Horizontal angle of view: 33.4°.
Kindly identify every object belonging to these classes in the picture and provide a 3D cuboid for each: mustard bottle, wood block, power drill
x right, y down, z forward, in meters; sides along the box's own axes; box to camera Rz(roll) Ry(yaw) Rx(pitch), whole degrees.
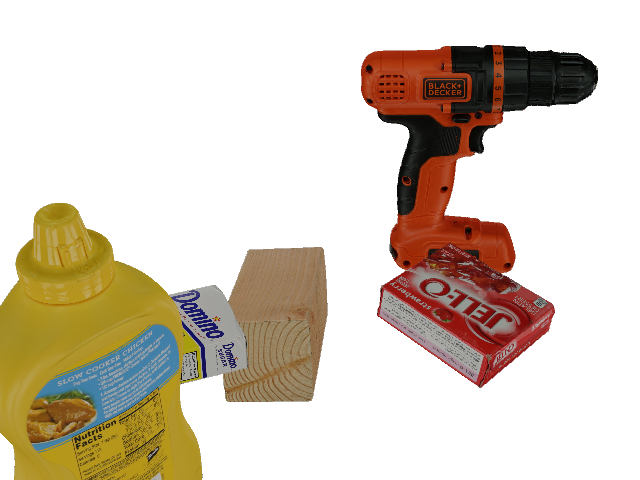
[{"bbox_3d":[-0.107,0.067,0.495,0.096,0.192,0.058,-27,43,-31],"label":"mustard bottle"},{"bbox_3d":[-0.045,0.084,1.139,0.091,0.090,0.206,-1,20,5],"label":"wood block"},{"bbox_3d":[0.126,-0.067,0.868,0.184,0.188,0.057,2,25,7],"label":"power drill"}]

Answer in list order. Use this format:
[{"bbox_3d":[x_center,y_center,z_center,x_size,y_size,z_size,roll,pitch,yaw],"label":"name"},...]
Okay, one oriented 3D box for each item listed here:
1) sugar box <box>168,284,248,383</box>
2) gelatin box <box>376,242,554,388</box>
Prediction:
[{"bbox_3d":[-0.164,0.096,0.981,0.176,0.048,0.093,-15,35,-17],"label":"sugar box"},{"bbox_3d":[0.093,0.045,0.689,0.089,0.030,0.073,33,45,30],"label":"gelatin box"}]
